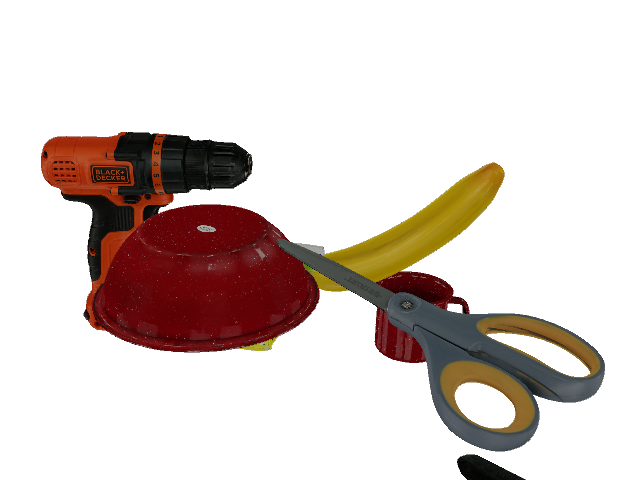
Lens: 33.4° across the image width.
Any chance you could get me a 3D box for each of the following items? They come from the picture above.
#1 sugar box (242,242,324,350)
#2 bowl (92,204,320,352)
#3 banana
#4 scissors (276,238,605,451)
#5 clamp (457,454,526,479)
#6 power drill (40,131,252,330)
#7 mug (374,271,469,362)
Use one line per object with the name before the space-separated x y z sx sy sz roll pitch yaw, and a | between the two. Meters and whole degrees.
sugar box | -0.065 0.052 1.115 0.093 0.048 0.176 6 27 17
bowl | -0.081 0.016 0.750 0.162 0.055 0.162 0 24 0
banana | 0.068 -0.002 0.890 0.198 0.037 0.069 -27 -23 9
scissors | 0.044 0.052 0.558 0.202 0.016 0.096 16 42 22
clamp | 0.194 0.242 0.858 0.210 0.036 0.164 1 34 24
power drill | -0.150 -0.008 0.960 0.184 0.188 0.057 3 27 6
mug | 0.119 0.092 1.268 0.117 0.081 0.093 0 23 -8
